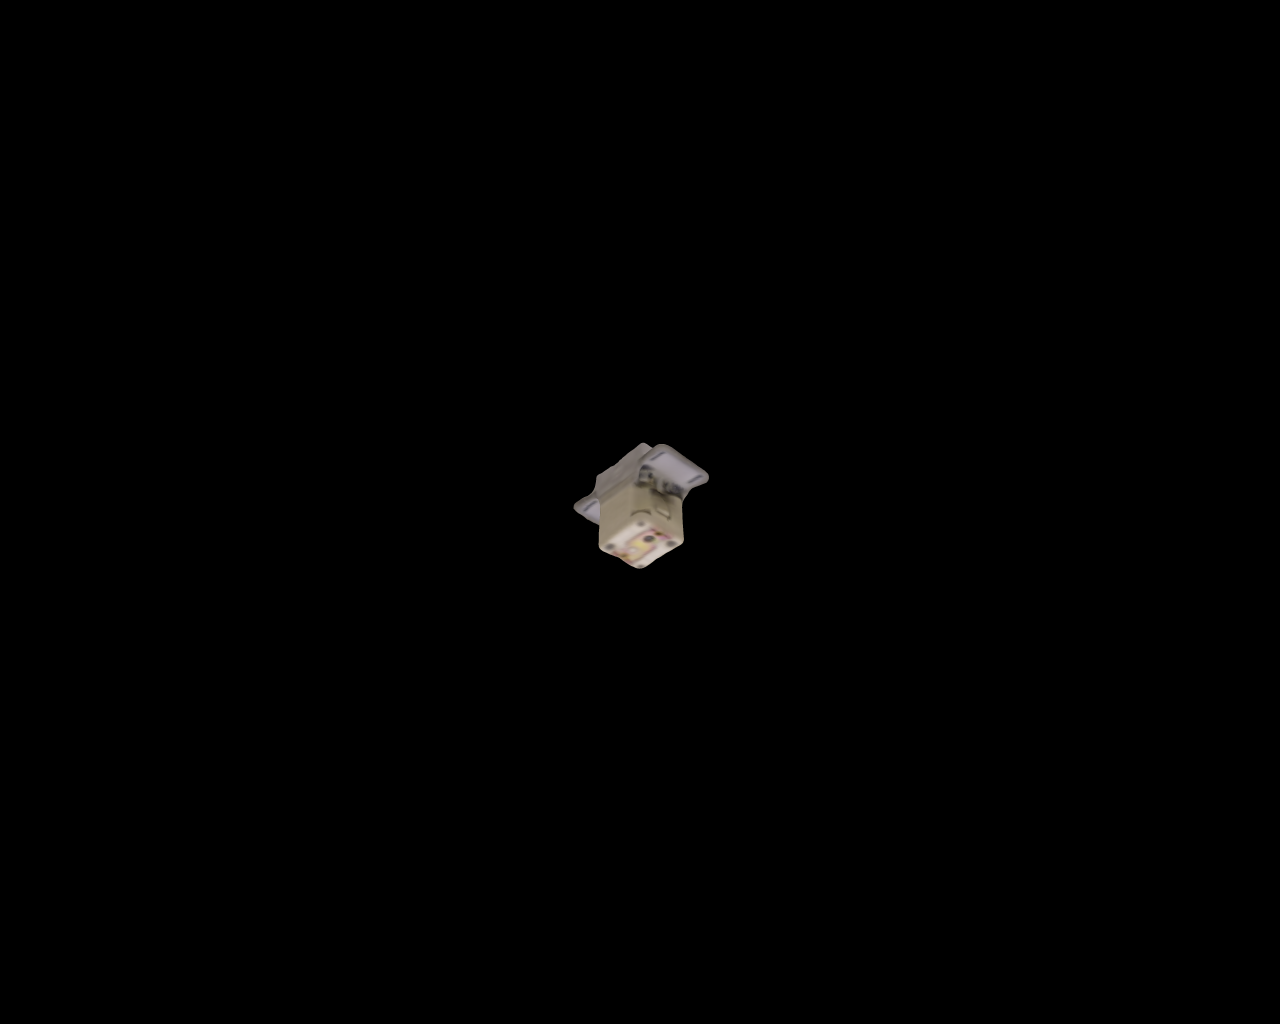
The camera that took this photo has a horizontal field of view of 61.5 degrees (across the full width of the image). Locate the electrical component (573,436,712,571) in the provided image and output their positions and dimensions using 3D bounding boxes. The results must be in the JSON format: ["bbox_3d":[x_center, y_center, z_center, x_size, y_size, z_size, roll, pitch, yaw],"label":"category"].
[{"bbox_3d":[0.001,-0.003,0.650,0.042,0.064,0.081,30,-49,-31],"label":"electrical component"}]
